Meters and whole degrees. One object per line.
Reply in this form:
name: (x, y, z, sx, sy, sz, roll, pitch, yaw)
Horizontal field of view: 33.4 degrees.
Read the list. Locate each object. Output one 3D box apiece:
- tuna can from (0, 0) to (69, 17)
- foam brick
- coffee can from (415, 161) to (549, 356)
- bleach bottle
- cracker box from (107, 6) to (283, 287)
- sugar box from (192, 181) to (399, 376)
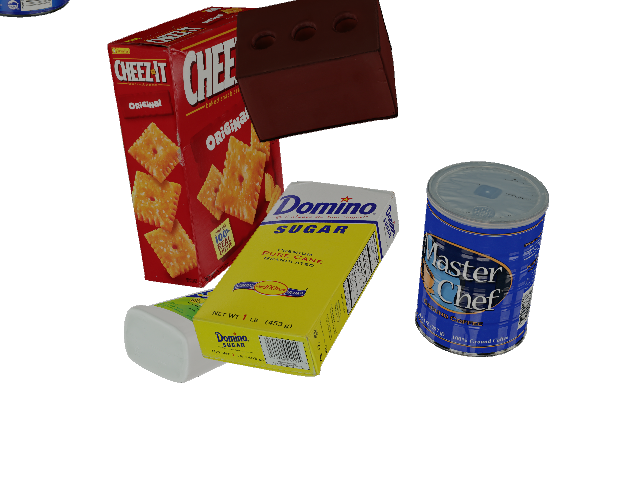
tuna can: (-0.242, -0.210, 0.852, 0.086, 0.034, 0.086, 5, 35, -4)
foam brick: (-0.002, -0.093, 0.565, 0.078, 0.053, 0.051, -10, -36, 11)
coffee can: (0.139, 0.016, 0.936, 0.103, 0.140, 0.103, 1, 33, -1)
bleach bottle: (-0.091, 0.082, 1.188, 0.103, 0.068, 0.250, 20, 25, 35)
cracker box: (-0.101, -0.088, 0.955, 0.072, 0.214, 0.164, 7, 25, 26)
sugar box: (-0.013, 0.022, 0.799, 0.093, 0.048, 0.176, 8, 42, 22)
